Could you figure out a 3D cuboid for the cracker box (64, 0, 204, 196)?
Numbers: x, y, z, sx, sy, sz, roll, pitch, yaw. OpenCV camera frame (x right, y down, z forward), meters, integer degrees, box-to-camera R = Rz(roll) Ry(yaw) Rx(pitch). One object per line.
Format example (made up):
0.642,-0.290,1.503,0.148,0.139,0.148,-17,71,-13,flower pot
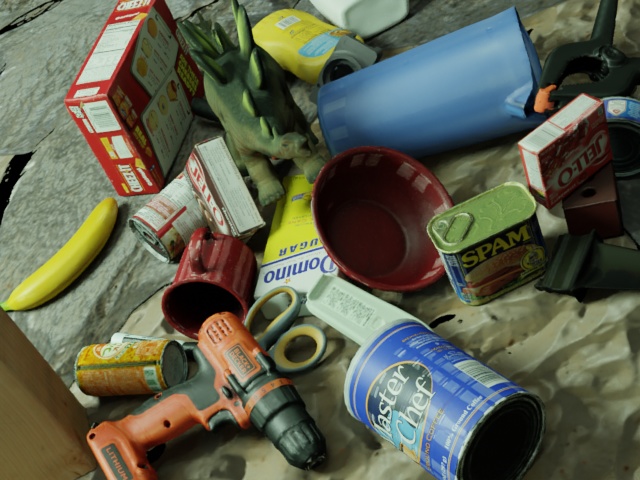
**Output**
-0.231,-0.187,1.363,0.072,0.164,0.213,-4,46,21,cracker box

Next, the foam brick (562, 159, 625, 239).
0.264,-0.044,1.042,0.053,0.051,0.078,-11,43,17,foam brick

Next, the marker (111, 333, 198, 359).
-0.169,0.113,1.131,0.121,0.020,0.020,3,49,29,marker

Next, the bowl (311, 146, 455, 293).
0.058,-0.012,1.078,0.162,0.055,0.162,9,63,-18,bowl

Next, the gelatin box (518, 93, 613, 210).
0.233,-0.084,1.002,0.089,0.073,0.030,-37,43,-15,gelatin box

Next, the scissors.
-0.070,0.139,1.049,0.096,0.016,0.201,31,83,17,scissors

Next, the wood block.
-0.307,0.150,1.022,0.091,0.206,0.090,-27,41,0,wood block

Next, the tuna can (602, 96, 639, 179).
0.295,-0.100,1.058,0.086,0.086,0.033,-3,48,25,tuna can

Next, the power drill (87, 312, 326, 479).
-0.107,0.180,0.989,0.187,0.057,0.185,-36,56,-7,power drill

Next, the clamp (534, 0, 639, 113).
0.308,-0.177,1.103,0.209,0.036,0.165,-35,59,-30,clamp

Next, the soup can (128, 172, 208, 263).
-0.163,-0.032,1.239,0.102,0.068,0.069,-45,44,-20,soup can

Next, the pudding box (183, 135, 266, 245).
-0.107,-0.047,1.173,0.039,0.090,0.113,-26,83,-20,pudding box

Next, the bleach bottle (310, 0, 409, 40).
0.029,-0.363,1.486,0.102,0.068,0.251,-28,39,-3,bleach bottle

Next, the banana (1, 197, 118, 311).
-0.306,0.021,1.283,0.070,0.037,0.197,27,63,41,banana

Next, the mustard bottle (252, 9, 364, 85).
0.002,-0.239,1.365,0.096,0.058,0.192,-32,45,-31,mustard bottle

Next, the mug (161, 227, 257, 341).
-0.114,0.038,1.109,0.093,0.117,0.081,-5,40,14,mug

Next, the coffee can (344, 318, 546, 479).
0.103,0.141,0.897,0.102,0.102,0.140,-42,43,-17,coffee can

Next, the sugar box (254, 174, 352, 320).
-0.007,0.001,1.142,0.093,0.048,0.176,-8,43,20,sugar box

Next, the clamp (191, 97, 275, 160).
-0.080,-0.164,1.356,0.120,0.039,0.172,-38,49,-8,clamp

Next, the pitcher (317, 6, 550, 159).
0.125,-0.162,1.186,0.243,0.149,0.145,-17,84,16,pitcher

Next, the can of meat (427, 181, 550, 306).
0.163,0.005,1.019,0.102,0.084,0.057,-26,41,1,can of meat
